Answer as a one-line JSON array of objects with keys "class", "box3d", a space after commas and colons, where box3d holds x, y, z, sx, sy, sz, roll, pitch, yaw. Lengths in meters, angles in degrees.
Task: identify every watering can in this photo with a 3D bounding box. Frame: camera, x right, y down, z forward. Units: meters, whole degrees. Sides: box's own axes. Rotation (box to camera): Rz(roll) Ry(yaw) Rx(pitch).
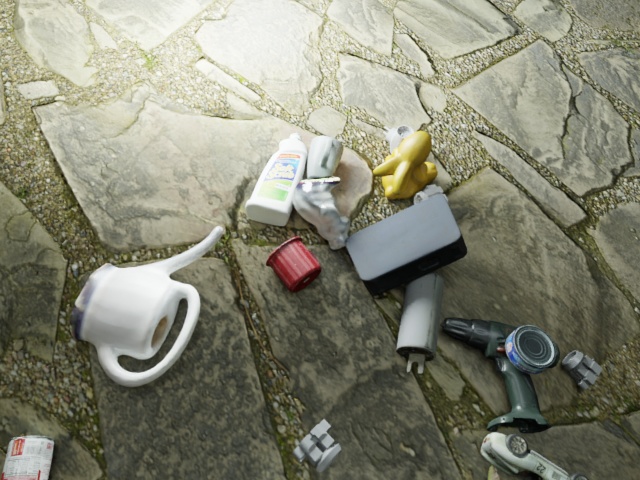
[{"class": "watering can", "box3d": [-0.332, 0.101, 0.993, 0.224, 0.102, 0.355, 14, 58, 4]}]

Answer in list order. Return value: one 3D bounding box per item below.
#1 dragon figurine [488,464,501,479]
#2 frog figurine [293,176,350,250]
[{"class": "dragon figurine", "box3d": [0.318, 0.531, 0.718, 0.122, 0.237, 0.419, -7, 61, -4]}, {"class": "frog figurine", "box3d": [0.003, -0.057, 1.127, 0.123, 0.137, 0.158, -8, 98, -28]}]
